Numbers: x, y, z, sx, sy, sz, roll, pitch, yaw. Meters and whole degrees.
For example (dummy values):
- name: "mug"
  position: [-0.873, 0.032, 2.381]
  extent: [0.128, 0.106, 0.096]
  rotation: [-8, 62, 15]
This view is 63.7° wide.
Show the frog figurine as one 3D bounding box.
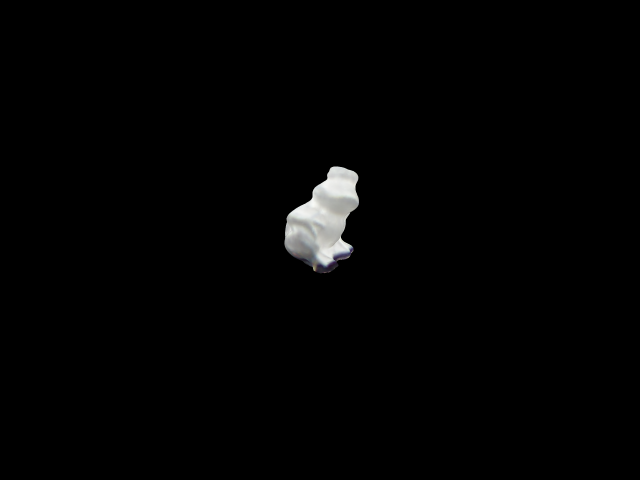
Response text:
- name: "frog figurine"
  position: [0.003, -0.043, 0.850]
  extent: [0.138, 0.157, 0.123]
  rotation: [-15, 22, -41]
